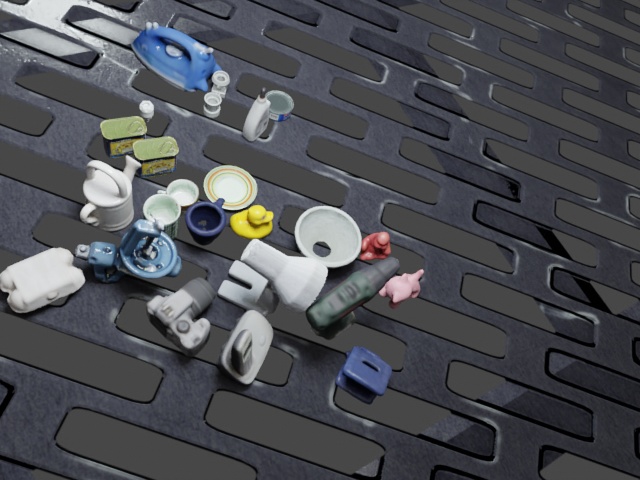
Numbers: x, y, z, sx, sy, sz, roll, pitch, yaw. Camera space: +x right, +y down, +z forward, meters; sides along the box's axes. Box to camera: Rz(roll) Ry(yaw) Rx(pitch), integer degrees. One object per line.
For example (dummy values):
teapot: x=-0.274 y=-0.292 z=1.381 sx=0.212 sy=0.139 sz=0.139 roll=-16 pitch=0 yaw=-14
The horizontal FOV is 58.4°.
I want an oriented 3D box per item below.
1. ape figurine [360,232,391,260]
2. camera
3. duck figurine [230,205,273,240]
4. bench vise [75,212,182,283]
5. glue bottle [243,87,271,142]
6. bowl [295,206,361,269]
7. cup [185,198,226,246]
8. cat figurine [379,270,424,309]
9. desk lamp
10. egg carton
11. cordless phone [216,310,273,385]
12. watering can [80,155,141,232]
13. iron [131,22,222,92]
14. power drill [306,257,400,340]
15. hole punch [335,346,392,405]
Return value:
ape figurine: x=0.144 y=0.010 z=1.426 sx=0.078 sy=0.092 sz=0.076 roll=33 pitch=58 yaw=3
camera: x=-0.277 y=0.150 z=1.218 sx=0.143 sy=0.100 sz=0.137 roll=41 pitch=59 yaw=8
duck figurine: x=-0.161 y=-0.051 z=1.373 sx=0.105 sy=0.086 sz=0.077 roll=3 pitch=61 yaw=-15
bench vise: x=-0.390 y=0.026 z=1.183 sx=0.208 sy=0.219 sz=0.121 roll=-15 pitch=67 yaw=-23
glue bottle: x=-0.157 y=-0.332 z=1.479 sx=0.037 sy=0.173 sz=0.078 roll=37 pitch=58 yaw=6
bowl: x=0.013 y=0.005 z=1.400 sx=0.168 sy=0.074 sz=0.167 roll=7 pitch=60 yaw=-13
cup: x=-0.261 y=-0.039 z=1.332 sx=0.091 sy=0.095 sz=0.118 roll=31 pitch=58 yaw=2
cat figurine: x=0.199 y=0.111 z=1.371 sx=0.128 sy=0.117 sz=0.067 roll=-29 pitch=73 yaw=-28
desk lamp: x=-0.104 y=0.088 z=1.238 sx=0.203 sy=0.213 sz=0.118 roll=25 pitch=58 yaw=-2
egg carton: x=-0.574 y=0.084 z=1.185 sx=0.151 sy=0.069 sz=0.107 roll=-29 pitch=73 yaw=-28
cordless phone: x=-0.145 y=0.205 z=1.177 sx=0.094 sy=0.185 sz=0.148 roll=23 pitch=58 yaw=-2
watering can: x=-0.461 y=-0.114 z=1.255 sx=0.101 sy=0.194 sz=0.173 roll=13 pitch=59 yaw=-9
iron: x=-0.392 y=-0.509 z=1.527 sx=0.258 sy=0.141 sz=0.119 roll=27 pitch=58 yaw=0
power drill: x=0.059 y=0.137 z=1.262 sx=0.230 sy=0.208 sz=0.075 roll=-31 pitch=74 yaw=-28
hole punch: x=0.100 y=0.289 z=1.258 sx=0.108 sy=0.091 sz=0.101 roll=31 pitch=58 yaw=2
